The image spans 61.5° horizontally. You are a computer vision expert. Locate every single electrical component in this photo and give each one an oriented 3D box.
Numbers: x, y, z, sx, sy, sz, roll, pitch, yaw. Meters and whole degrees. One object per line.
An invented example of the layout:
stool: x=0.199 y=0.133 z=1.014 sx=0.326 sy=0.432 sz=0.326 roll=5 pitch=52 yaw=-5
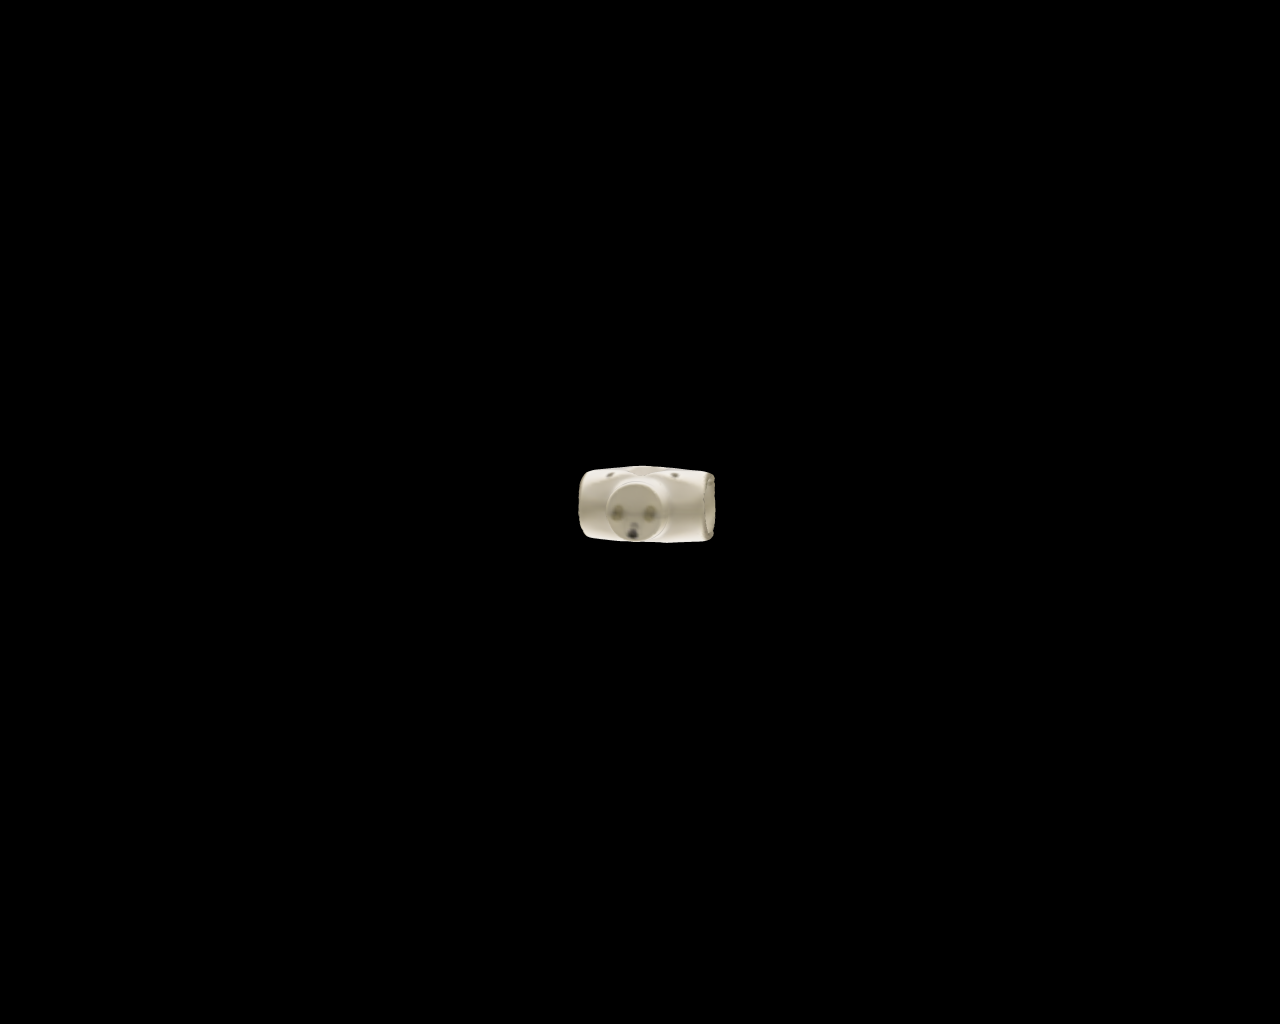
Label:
electrical component: x=0.001 y=-0.003 z=0.650 sx=0.077 sy=0.043 sz=0.079 roll=2 pitch=8 yaw=14
